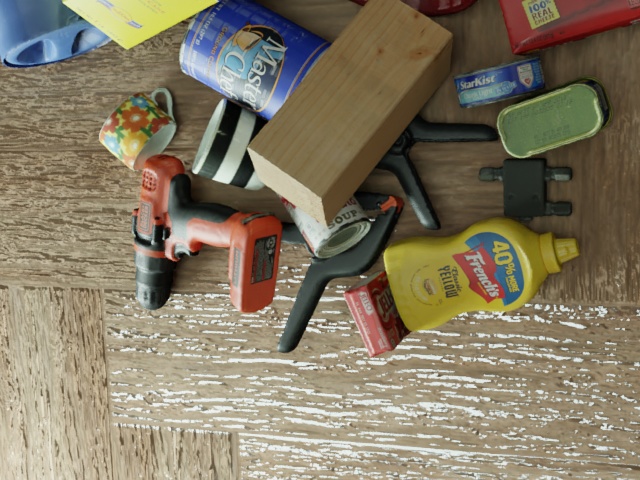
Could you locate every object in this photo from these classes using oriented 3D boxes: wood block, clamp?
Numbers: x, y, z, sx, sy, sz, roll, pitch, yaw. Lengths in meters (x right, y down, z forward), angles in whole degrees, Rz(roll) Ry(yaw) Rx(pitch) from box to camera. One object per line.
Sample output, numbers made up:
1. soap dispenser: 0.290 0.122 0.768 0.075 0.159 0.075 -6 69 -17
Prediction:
1. wood block: 0.032 -0.128 1.039 0.090 0.091 0.206 35 79 15
2. clamp: 0.094 -0.106 1.101 0.171 0.039 0.120 42 93 10
3. clamp: -0.008 0.001 1.156 0.210 0.036 0.164 -38 79 18

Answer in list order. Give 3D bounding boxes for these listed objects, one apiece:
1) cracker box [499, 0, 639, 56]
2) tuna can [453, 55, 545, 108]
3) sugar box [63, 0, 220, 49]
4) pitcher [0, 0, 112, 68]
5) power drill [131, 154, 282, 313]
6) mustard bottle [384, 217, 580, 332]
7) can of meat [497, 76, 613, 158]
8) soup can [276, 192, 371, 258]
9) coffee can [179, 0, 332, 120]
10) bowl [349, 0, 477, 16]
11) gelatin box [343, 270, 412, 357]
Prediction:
1. cracker box: 0.236 -0.297 0.997 0.164 0.072 0.214 -14 94 21
2. tuna can: 0.174 -0.154 1.037 0.086 0.086 0.034 -11 97 21
3. sugar box: -0.159 -0.257 1.050 0.177 0.093 0.048 -16 56 36
4. pitcher: -0.326 -0.316 1.173 0.149 0.145 0.243 -19 89 3
5. power drill: -0.132 0.014 1.167 0.188 0.057 0.184 21 115 33
6. mustard bottle: 0.168 0.029 1.086 0.192 0.058 0.096 -14 99 21
7. can of meat: 0.225 -0.117 1.026 0.102 0.083 0.057 -18 94 21
8. soup can: -0.001 -0.040 1.099 0.069 0.068 0.102 -39 70 21
9. coffee can: -0.059 -0.185 1.106 0.140 0.102 0.103 31 108 12
10. bowl: 0.077 -0.271 1.025 0.162 0.162 0.055 9 82 18
11. gelatin box: 0.063 0.075 1.115 0.030 0.089 0.073 -21 92 22
